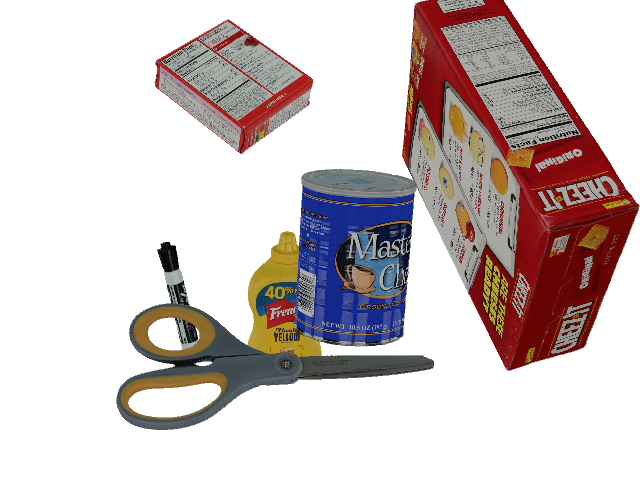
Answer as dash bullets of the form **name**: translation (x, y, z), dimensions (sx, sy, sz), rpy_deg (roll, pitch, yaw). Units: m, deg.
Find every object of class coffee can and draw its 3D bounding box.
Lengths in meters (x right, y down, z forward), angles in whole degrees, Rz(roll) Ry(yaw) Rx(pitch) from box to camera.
- **coffee can**: translation (0.030, 0.013, 0.965), dimensions (0.103, 0.140, 0.103), rpy_deg (3, 13, -1)

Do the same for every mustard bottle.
- **mustard bottle**: translation (-0.044, 0.081, 1.359), dimensions (0.096, 0.192, 0.058), rpy_deg (0, 20, -8)

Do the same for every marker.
- **marker**: translation (-0.143, 0.059, 1.079), dimensions (0.020, 0.121, 0.020), rpy_deg (-11, 16, 3)

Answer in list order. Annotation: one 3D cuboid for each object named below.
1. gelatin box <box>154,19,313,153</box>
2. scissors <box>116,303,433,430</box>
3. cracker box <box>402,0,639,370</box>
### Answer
- **gelatin box**: translation (-0.062, -0.111, 0.761), dimensions (0.089, 0.030, 0.073), rpy_deg (38, 55, 19)
- **scissors**: translation (-0.036, 0.068, 0.691), dimensions (0.201, 0.096, 0.016), rpy_deg (-14, -34, -16)
- **cracker box**: translation (0.128, -0.045, 0.747), dimensions (0.072, 0.214, 0.164), rpy_deg (-15, -36, -11)
